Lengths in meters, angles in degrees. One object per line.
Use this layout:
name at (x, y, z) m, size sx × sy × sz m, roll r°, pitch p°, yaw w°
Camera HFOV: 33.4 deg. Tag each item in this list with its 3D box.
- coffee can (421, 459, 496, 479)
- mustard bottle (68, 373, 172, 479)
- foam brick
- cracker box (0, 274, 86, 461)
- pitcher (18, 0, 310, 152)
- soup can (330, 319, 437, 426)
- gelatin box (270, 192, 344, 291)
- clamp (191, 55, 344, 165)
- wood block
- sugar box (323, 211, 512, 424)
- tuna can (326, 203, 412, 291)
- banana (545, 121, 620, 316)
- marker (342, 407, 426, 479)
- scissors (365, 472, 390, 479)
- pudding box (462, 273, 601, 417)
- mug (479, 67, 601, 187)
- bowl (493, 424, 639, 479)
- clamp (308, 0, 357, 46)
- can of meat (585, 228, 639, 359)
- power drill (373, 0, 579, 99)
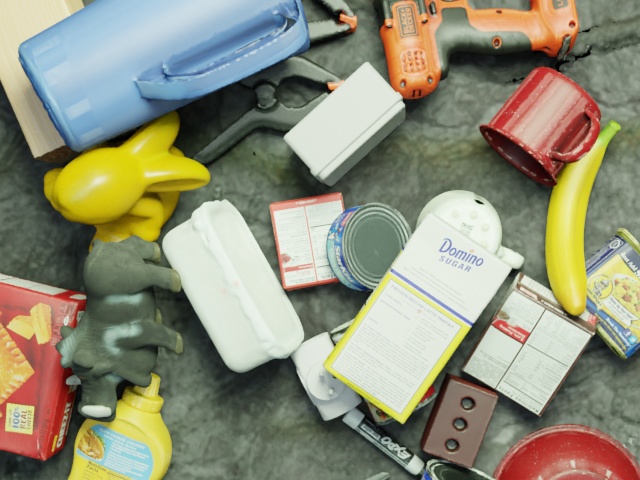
coffee can at (0.122, 0.297, 1.025) m, size 0.103 × 0.102 × 0.140 m, roll 23°, pitch 99°, yaw 2°
mustard bottle at (-0.203, 0.224, 1.072) m, size 0.096 × 0.058 × 0.191 m, roll 22°, pitch 93°, yaw 9°
foam brick at (0.137, 0.178, 1.055) m, size 0.053 × 0.051 × 0.078 m, roll 20°, pitch 92°, yaw 2°
cracker box at (-0.349, 0.114, 1.071) m, size 0.214 × 0.072 × 0.164 m, roll 13°, pitch 91°, yaw 3°
pitcher at (-0.135, -0.174, 0.950) m, size 0.242 × 0.149 × 0.145 m, roll -30°, pitch 87°, yaw -11°
soup can at (0.062, 0.122, 1.050) m, size 0.068 × 0.068 × 0.102 m, roll -28°, pitch 89°, yaw 3°
gelatin box at (-0.007, 0.001, 1.070) m, size 0.073 × 0.030 × 0.089 m, roll -10°, pitch 91°, yaw 2°
clamp at (-0.062, -0.152, 1.062) m, size 0.171 × 0.039 × 0.120 m, roll -17°, pitch 107°, yaw -2°
wood block at (-0.269, -0.188, 1.051) m, size 0.091 × 0.090 × 0.206 m, roll -24°, pitch 89°, yaw 3°
sugar box at (0.089, 0.070, 0.986) m, size 0.093 × 0.048 × 0.176 m, roll 35°, pitch 94°, yaw 1°
tuna can at (0.049, 0.008, 1.044) m, size 0.086 × 0.034 × 0.086 m, roll 4°, pitch 82°, yaw -32°
banana at (0.244, -0.019, 1.026) m, size 0.037 × 0.070 × 0.198 m, roll 16°, pitch 74°, yaw -10°
marker at (0.075, 0.211, 1.075) m, size 0.121 × 0.020 × 0.020 m, roll 38°, pitch 93°, yaw 2°
scissors at (-0.034, 0.271, 1.084) m, size 0.202 × 0.016 × 0.096 m, roll -43°, pitch 89°, yaw 3°
pudding box at (0.203, 0.102, 1.032) m, size 0.090 × 0.039 × 0.114 m, roll 30°, pitch 121°, yaw 8°
mug at (0.219, -0.108, 1.016) m, size 0.093 × 0.117 × 0.081 m, roll 40°, pitch 88°, yaw -31°
bowl at (0.249, 0.266, 1.049) m, size 0.162 × 0.055 × 0.162 m, roll 0°, pitch 91°, yaw 3°
clamp at (-0.067, -0.237, 1.064) m, size 0.210 × 0.036 × 0.164 m, roll 25°, pitch 93°, yaw 2°
can of meat at (0.295, 0.054, 1.041) m, size 0.084 × 0.057 × 0.102 m, roll -41°, pitch 88°, yaw 5°
power drill at (0.145, -0.234, 1.034) m, size 0.187 × 0.057 × 0.184 m, roll -8°, pitch 76°, yaw 2°
